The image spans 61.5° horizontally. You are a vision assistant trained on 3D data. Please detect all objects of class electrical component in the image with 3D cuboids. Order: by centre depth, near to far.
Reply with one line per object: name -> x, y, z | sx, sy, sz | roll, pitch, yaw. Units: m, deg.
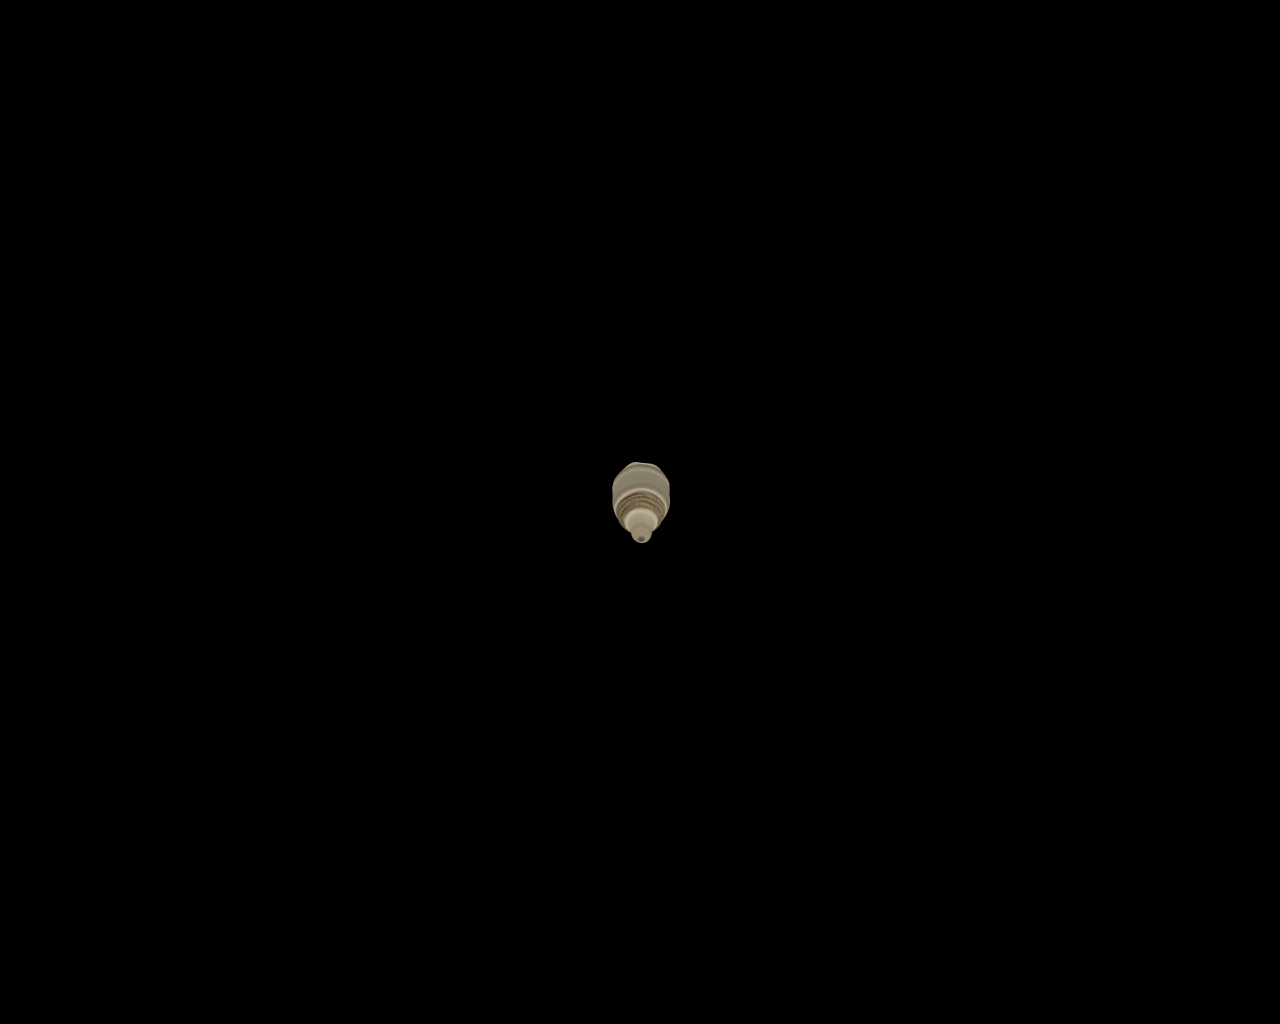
electrical component -> 0.001, -0.003, 0.650 | 0.035, 0.035, 0.061 | 0, 38, 0
